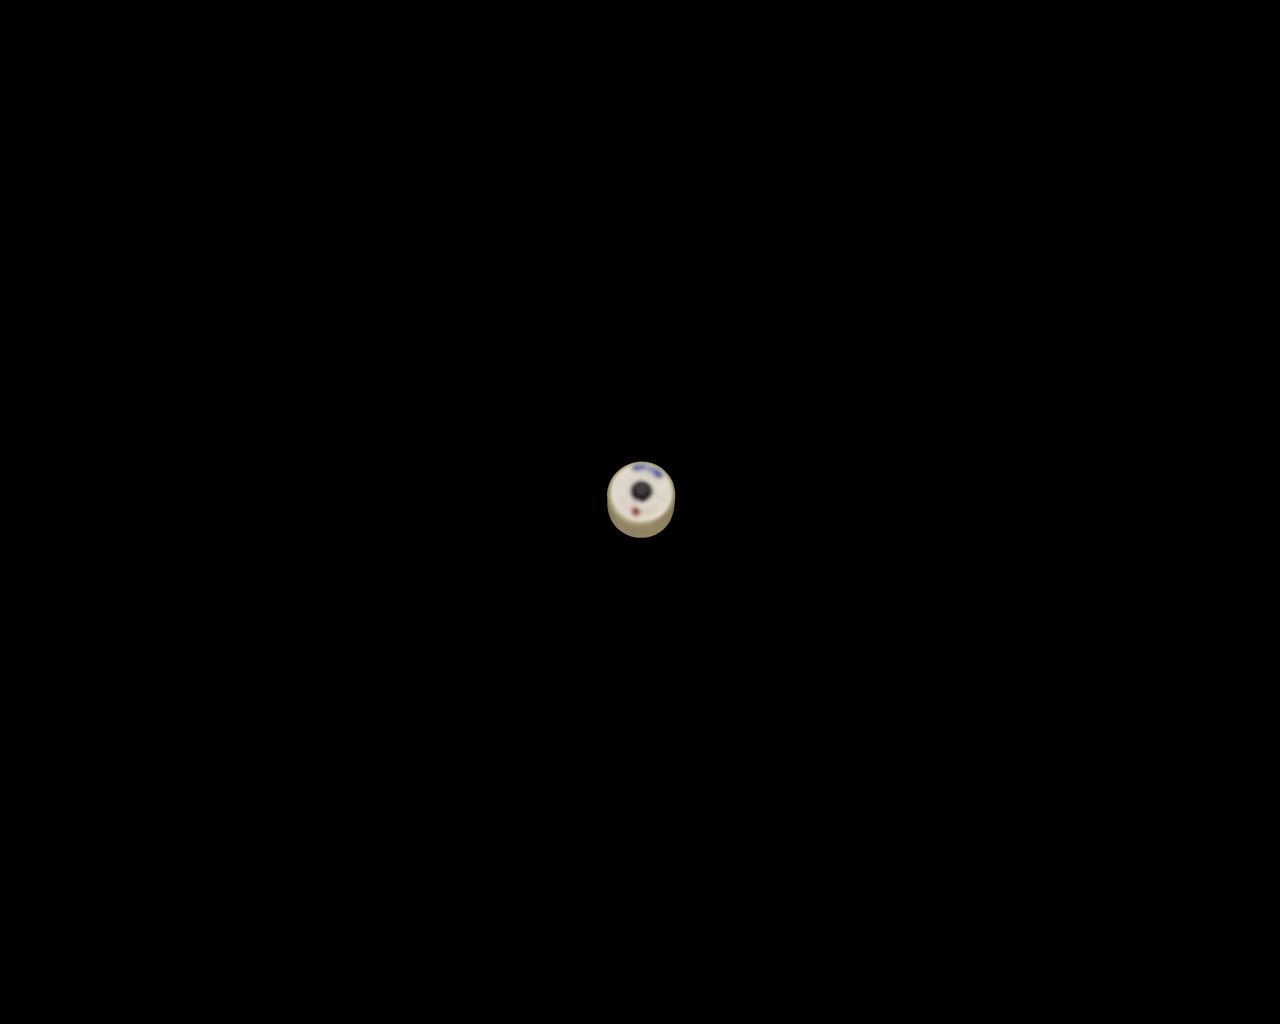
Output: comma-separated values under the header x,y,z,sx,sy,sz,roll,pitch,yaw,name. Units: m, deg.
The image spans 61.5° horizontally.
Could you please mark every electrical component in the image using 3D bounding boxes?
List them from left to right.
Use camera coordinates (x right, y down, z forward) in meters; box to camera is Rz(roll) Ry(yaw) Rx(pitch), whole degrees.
x,y,z,sx,sy,sz,roll,pitch,yaw,name
0.001,-0.003,0.650,0.040,0.040,0.078,0,-16,0,electrical component
